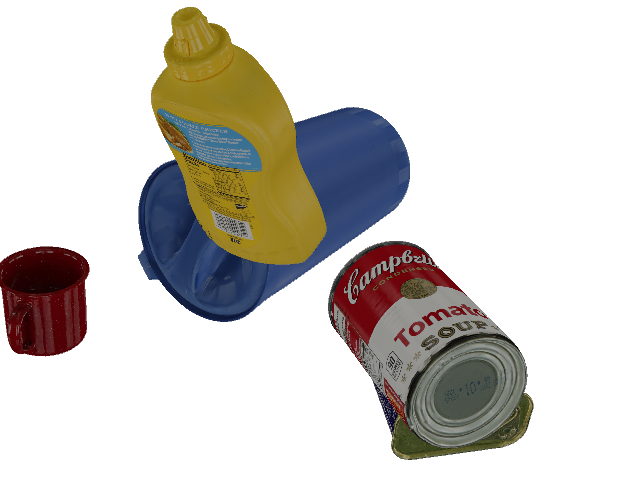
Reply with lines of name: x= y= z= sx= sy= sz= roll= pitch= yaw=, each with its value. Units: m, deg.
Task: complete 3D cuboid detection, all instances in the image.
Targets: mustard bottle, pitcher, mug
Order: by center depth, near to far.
mustard bottle: x=-0.059 y=-0.068 z=0.686 sx=0.096 sy=0.058 sz=0.191 roll=20 pitch=-33 yaw=29
pitcher: x=-0.035 y=-0.032 z=0.914 sx=0.149 sy=0.145 sz=0.242 roll=27 pitch=33 yaw=26
mug: x=-0.284 y=0.070 z=1.082 sx=0.093 sy=0.081 sz=0.117 roll=8 pitch=31 yaw=7

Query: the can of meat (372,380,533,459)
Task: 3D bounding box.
can of meat: x=0.091 y=0.105 z=0.776 sx=0.102 sy=0.057 sz=0.084 roll=-5 pitch=39 yaw=-12

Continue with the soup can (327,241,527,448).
soup can: x=0.054 y=0.053 z=0.560 sx=0.068 sy=0.068 sz=0.102 roll=0 pitch=26 yaw=-24
